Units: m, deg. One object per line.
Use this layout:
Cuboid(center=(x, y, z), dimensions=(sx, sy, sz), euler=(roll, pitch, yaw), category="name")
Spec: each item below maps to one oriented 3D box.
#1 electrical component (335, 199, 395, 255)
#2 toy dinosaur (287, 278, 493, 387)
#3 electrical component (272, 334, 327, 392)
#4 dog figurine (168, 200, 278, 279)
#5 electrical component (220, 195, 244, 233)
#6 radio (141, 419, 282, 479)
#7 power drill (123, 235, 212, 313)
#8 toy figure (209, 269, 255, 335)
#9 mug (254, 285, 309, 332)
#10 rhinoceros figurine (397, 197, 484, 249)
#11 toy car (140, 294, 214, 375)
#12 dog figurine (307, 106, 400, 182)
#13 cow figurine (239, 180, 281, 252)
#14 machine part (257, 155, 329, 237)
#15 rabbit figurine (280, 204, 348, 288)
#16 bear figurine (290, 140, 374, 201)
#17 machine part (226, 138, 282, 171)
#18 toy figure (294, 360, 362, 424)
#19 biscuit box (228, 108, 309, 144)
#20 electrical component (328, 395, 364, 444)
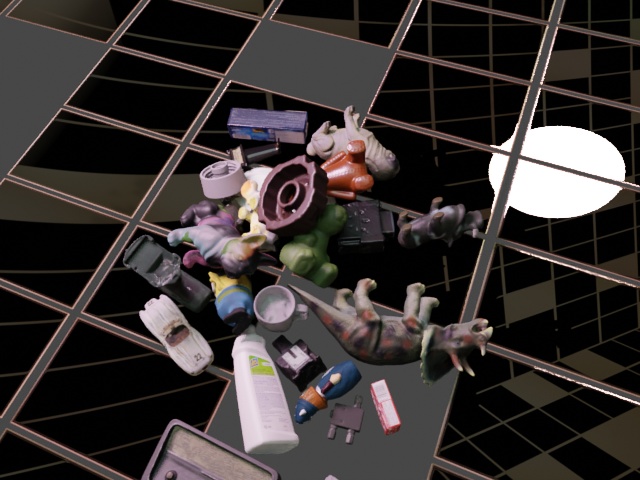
Cuboid(center=(0.101, -0.030, 1.221), dimensions=(0.134, 0.058, 0.115), euler=(-6, 63, 1), category="electrical component")
Cuboid(center=(0.126, 0.185, 1.074), dimensions=(0.405, 0.131, 0.192), euler=(1, 61, 11), category="toy dinosaur")
Cuboid(center=(-0.051, 0.241, 1.081), dimensions=(0.075, 0.047, 0.119), euler=(-40, 37, -20), category="electrical component")
Cuboid(center=(-0.189, -0.001, 1.131), dimensions=(0.219, 0.108, 0.191), euler=(4, 44, 22), category="dog figurine")
Cuboid(center=(-0.215, -0.059, 1.262), dimensions=(0.078, 0.045, 0.102), euler=(-17, 61, -8), category="electrical component")
Cuboid(center=(-0.198, 0.435, 0.972), dimensions=(0.230, 0.073, 0.131), euler=(21, 64, 15), category="radio")
Cuboid(center=(-0.337, 0.062, 1.112), dimensions=(0.232, 0.207, 0.086), euler=(33, 69, 7), category="power drill")
Cuboid(center=(-0.175, 0.119, 1.116), dimensions=(0.089, 0.082, 0.180), euler=(-10, 29, -15), category="toy figure")
Cuboid(center=(-0.078, 0.149, 1.105), dimensions=(0.110, 0.107, 0.081), euler=(-2, 63, -3), category="mug")
Cuboid(center=(0.264, -0.028, 1.184), dimensions=(0.190, 0.111, 0.073), euler=(-16, 32, 9), category="rhinoceros figurine")
Cuboid(center=(-0.300, 0.195, 1.120), dimensions=(0.073, 0.056, 0.202), euler=(-40, 67, -17), category="toy car")
Cuboid(center=(0.081, -0.200, 1.302), dimensions=(0.172, 0.121, 0.190), euler=(-35, 80, 22), category="dog figurine")
Cuboid(center=(-0.131, -0.056, 1.228), dimensions=(0.068, 0.098, 0.167), euler=(-27, 60, 37), category="cow figurine")
Cuboid(center=(-0.057, -0.091, 1.140), dimensions=(0.179, 0.056, 0.179), euler=(-22, 54, 34), category="machine part")
Cuboid(center=(-0.002, -0.004, 1.171), dimensions=(0.170, 0.121, 0.159), euler=(-56, 31, 3), category="rabbit figurine")
Cuboid(center=(0.013, -0.143, 1.220), dimensions=(0.196, 0.132, 0.120), euler=(-9, 82, -3), category="bear figurine")
Cuboid(center=(-0.162, -0.217, 1.351), dimensions=(0.139, 0.039, 0.084), euler=(-19, 54, -5), category="machine part")
Cuboid(center=(0.010, 0.296, 1.044), dimensions=(0.154, 0.064, 0.058), euler=(-35, 29, -10), category="toy figure")
Cuboid(center=(-0.133, -0.293, 1.378), dimensions=(0.203, 0.059, 0.063), euler=(6, 62, 6), category="biscuit box")
Cuboid(center=(0.051, 0.342, 1.038), dimensions=(0.063, 0.021, 0.094), euler=(13, 63, 10), category="electrical component")
